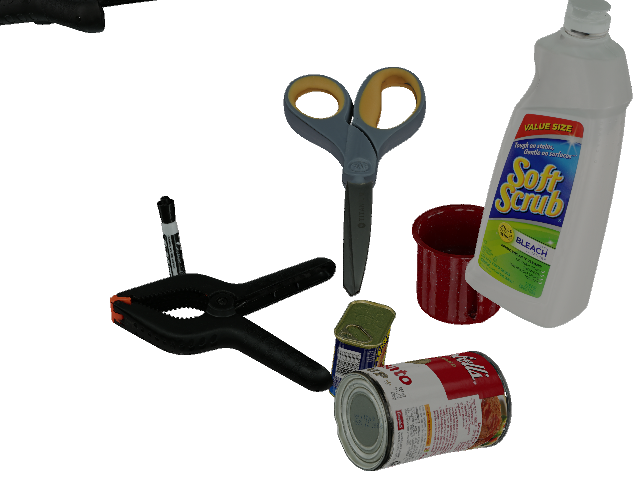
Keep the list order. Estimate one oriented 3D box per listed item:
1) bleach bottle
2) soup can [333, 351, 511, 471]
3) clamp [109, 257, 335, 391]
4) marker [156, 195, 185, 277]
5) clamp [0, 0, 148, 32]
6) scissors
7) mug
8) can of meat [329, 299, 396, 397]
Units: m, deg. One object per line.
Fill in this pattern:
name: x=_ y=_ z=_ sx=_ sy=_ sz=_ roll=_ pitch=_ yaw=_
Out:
bleach bottle: x=0.173 y=-0.060 z=0.799 sx=0.067 sy=0.251 sz=0.103 roll=-25 pitch=42 yaw=-35
soup can: x=0.068 y=0.115 z=0.724 sx=0.102 sy=0.068 sz=0.069 roll=-5 pitch=2 yaw=-31
clamp: x=-0.083 y=0.073 z=0.955 sx=0.210 sy=0.036 sz=0.164 roll=-1 pitch=37 yaw=-6
marker: x=-0.163 y=0.007 z=1.184 sx=0.020 sy=0.121 sz=0.020 roll=-5 pitch=26 yaw=2
clamp: x=-0.194 y=-0.184 z=0.798 sx=0.172 sy=0.039 sz=0.120 roll=12 pitch=24 yaw=28
scissors: x=0.006 y=-0.045 z=0.611 sx=0.096 sy=0.016 sz=0.201 roll=12 pitch=42 yaw=15
mug: x=0.134 y=0.030 z=0.982 sx=0.093 sy=0.081 sz=0.117 roll=-9 pitch=33 yaw=-11
can of meat: x=0.047 y=0.131 z=1.246 sx=0.057 sy=0.084 sz=0.102 roll=14 pitch=26 yaw=12
